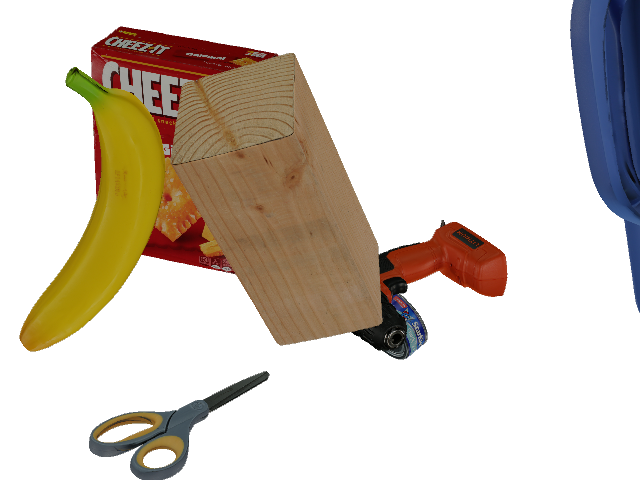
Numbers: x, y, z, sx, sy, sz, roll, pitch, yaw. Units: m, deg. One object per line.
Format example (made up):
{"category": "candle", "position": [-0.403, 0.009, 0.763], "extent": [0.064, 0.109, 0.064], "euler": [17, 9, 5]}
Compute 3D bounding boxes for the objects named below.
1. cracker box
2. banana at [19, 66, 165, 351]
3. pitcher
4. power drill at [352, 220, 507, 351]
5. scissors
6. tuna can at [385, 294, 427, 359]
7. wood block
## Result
{"category": "cracker box", "position": [-0.132, -0.082, 1.025], "extent": [0.164, 0.214, 0.072], "euler": [12, 32, 13]}
{"category": "banana", "position": [-0.134, -0.013, 0.644], "extent": [0.069, 0.198, 0.037], "euler": [8, 30, -18]}
{"category": "pitcher", "position": [0.216, -0.064, 0.591], "extent": [0.149, 0.243, 0.145], "euler": [-6, 22, 11]}
{"category": "power drill", "position": [0.090, 0.042, 1.068], "extent": [0.187, 0.057, 0.185], "euler": [-12, 28, -23]}
{"category": "scissors", "position": [-0.110, 0.169, 0.974], "extent": [0.201, 0.016, 0.096], "euler": [-12, 33, -32]}
{"category": "tuna can", "position": [0.086, 0.100, 1.277], "extent": [0.033, 0.086, 0.086], "euler": [-37, 17, -24]}
{"category": "wood block", "position": [-0.026, -0.023, 0.798], "extent": [0.090, 0.091, 0.206], "euler": [-13, -45, 14]}
